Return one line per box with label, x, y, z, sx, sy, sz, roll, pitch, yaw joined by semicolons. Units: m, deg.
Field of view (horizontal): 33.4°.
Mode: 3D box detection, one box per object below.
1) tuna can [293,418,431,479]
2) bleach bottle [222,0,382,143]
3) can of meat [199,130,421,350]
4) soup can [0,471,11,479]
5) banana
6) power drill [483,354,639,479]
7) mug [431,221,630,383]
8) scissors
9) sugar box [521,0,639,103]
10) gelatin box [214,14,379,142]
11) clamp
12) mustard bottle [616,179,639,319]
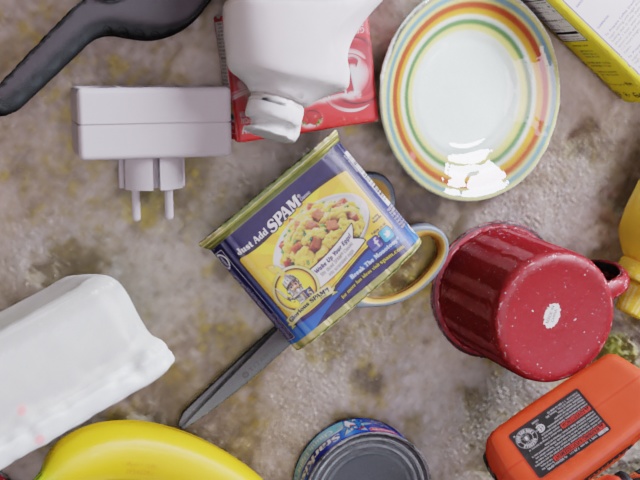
tuna can;0.026;0.158;0.681;0.086;0.034;0.086;-3;101;-17
bleach bottle;0.013;-0.174;0.580;0.102;0.068;0.251;16;86;-16
can of meat;-0.004;0.001;0.616;0.102;0.057;0.084;-40;94;0
soup can;-0.192;0.172;0.579;0.068;0.102;0.068;-3;101;-17
banana;-0.083;0.151;0.639;0.197;0.037;0.069;22;75;-24
power drill;0.191;0.152;0.679;0.184;0.057;0.187;-35;135;-3
mug;0.139;0.037;0.668;0.117;0.082;0.093;-13;103;-14
scissors;-0.014;0.029;0.655;0.201;0.016;0.096;-26;105;-11
sugar box;0.168;-0.174;0.660;0.176;0.048;0.093;39;87;-16
gelatin box;-0.013;-0.100;0.624;0.089;0.030;0.073;-10;103;-15
clamp;-0.125;-0.151;0.577;0.171;0.039;0.120;-26;111;-18
mustard bottle;0.245;-0.036;0.694;0.096;0.058;0.191;26;93;-52
